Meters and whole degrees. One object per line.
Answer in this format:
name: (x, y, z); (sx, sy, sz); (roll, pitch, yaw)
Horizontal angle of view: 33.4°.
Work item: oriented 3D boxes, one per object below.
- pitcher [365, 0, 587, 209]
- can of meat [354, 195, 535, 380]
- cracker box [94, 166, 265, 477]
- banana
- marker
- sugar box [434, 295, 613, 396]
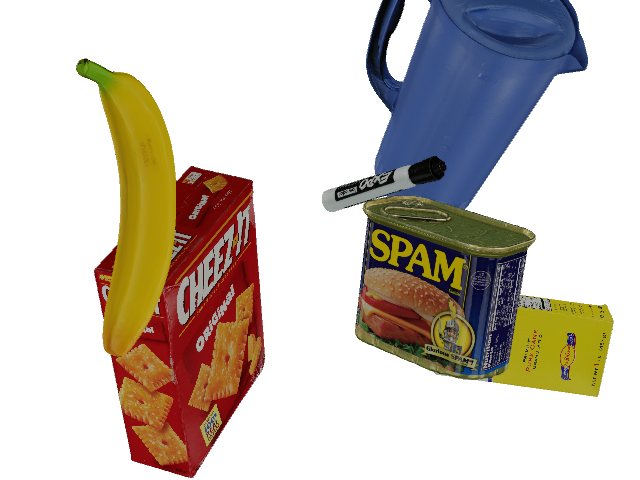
pitcher: (0.125, -0.138, 1.009); (0.144, 0.149, 0.243); (-10, -33, -26)
can of meat: (0.070, 0.027, 0.633); (0.102, 0.084, 0.057); (20, 23, 39)
cracker box: (-0.111, 0.070, 0.925); (0.072, 0.214, 0.164); (12, 38, 18)
banana: (-0.123, -0.025, 0.692); (0.069, 0.198, 0.037); (-20, 25, -40)
marker: (0.049, -0.044, 0.841); (0.020, 0.020, 0.121); (0, -11, -46)
sugar box: (0.210, 0.106, 1.125); (0.176, 0.093, 0.048); (6, 21, 3)
